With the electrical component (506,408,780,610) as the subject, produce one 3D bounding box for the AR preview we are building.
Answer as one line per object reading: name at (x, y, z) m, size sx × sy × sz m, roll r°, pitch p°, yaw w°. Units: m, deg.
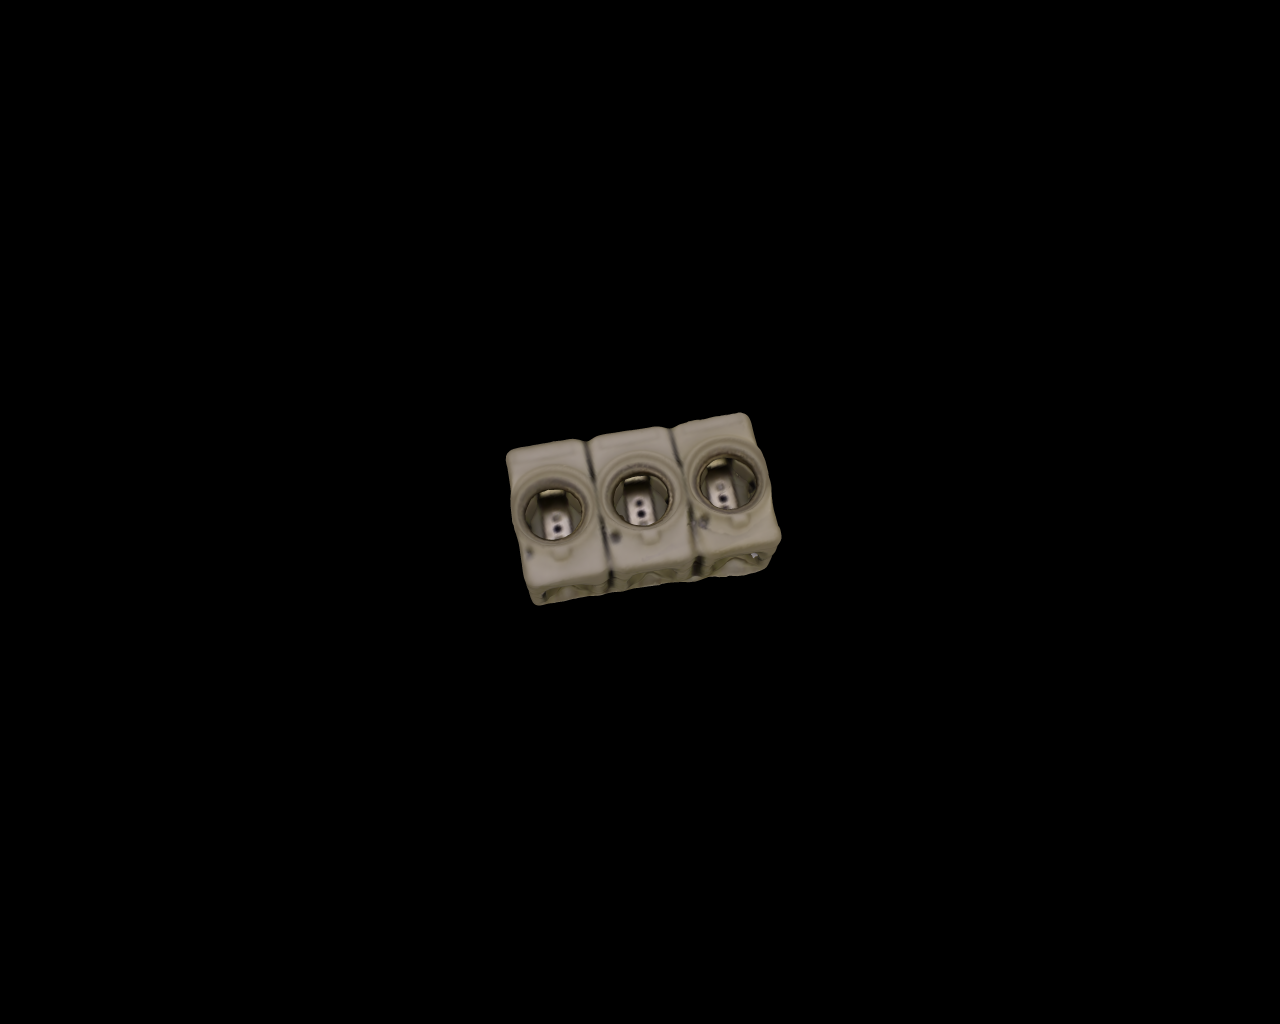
electrical component at (0.001, -0.003, 0.650) m, size 0.150 × 0.089 × 0.061 m, roll -10°, pitch -20°, yaw -3°
